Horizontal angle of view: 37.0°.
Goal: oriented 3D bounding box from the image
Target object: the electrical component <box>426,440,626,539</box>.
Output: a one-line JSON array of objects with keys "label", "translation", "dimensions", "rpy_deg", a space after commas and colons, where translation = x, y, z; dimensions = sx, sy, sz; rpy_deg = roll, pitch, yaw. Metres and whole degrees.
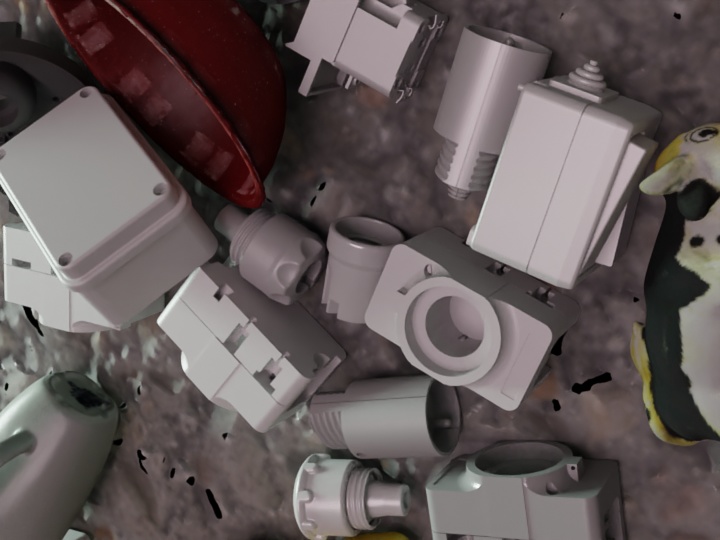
[{"label": "electrical component", "translation": [0.085, 0.122, 0.550], "dimensions": [0.089, 0.050, 0.055], "rpy_deg": [-3, 101, 28]}]

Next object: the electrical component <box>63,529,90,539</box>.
[{"label": "electrical component", "translation": [-0.242, 0.231, 0.748], "dimensions": [0.109, 0.056, 0.108], "rpy_deg": [7, 106, 26]}]

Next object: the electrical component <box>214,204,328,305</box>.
[{"label": "electrical component", "translation": [-0.052, -0.013, 0.593], "dimensions": [0.062, 0.043, 0.043], "rpy_deg": [35, 116, 17]}]

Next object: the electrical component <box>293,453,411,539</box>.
[{"label": "electrical component", "translation": [-0.003, 0.128, 0.603], "dimensions": [0.062, 0.048, 0.048], "rpy_deg": [-3, 102, 21]}]

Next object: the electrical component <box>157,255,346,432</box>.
[{"label": "electrical component", "translation": [-0.064, 0.041, 0.608], "dimensions": [0.089, 0.050, 0.055], "rpy_deg": [45, 118, 11]}]

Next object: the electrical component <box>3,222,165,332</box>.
[{"label": "electrical component", "translation": [-0.167, 0.003, 0.654], "dimensions": [0.089, 0.050, 0.055], "rpy_deg": [11, 107, 25]}]

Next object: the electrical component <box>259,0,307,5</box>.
[{"label": "electrical component", "translation": [-0.049, -0.176, 0.545], "dimensions": [0.080, 0.051, 0.080], "rpy_deg": [7, 106, 26]}]

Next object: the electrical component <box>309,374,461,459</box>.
[{"label": "electrical component", "translation": [0.009, 0.080, 0.584], "dimensions": [0.081, 0.043, 0.043], "rpy_deg": [-7, 99, 29]}]

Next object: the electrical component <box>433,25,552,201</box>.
[{"label": "electrical component", "translation": [0.059, -0.072, 0.518], "dimensions": [0.043, 0.043, 0.081], "rpy_deg": [25, 113, 20]}]

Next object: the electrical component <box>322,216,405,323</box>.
[{"label": "electrical component", "translation": [0.000, 0.000, 0.571], "dimensions": [0.040, 0.040, 0.046], "rpy_deg": [22, 117, 22]}]

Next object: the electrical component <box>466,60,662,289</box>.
[{"label": "electrical component", "translation": [0.100, -0.046, 0.493], "dimensions": [0.061, 0.062, 0.096], "rpy_deg": [25, 113, 20]}]

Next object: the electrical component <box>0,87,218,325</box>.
[{"label": "electrical component", "translation": [-0.140, -0.037, 0.586], "dimensions": [0.078, 0.057, 0.113], "rpy_deg": [-37, 55, -6]}]

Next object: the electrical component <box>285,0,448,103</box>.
[{"label": "electrical component", "translation": [0.005, -0.119, 0.536], "dimensions": [0.064, 0.042, 0.081], "rpy_deg": [33, 116, 15]}]

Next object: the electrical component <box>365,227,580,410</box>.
[{"label": "electrical component", "translation": [0.054, 0.023, 0.538], "dimensions": [0.089, 0.056, 0.050], "rpy_deg": [30, 115, 18]}]
